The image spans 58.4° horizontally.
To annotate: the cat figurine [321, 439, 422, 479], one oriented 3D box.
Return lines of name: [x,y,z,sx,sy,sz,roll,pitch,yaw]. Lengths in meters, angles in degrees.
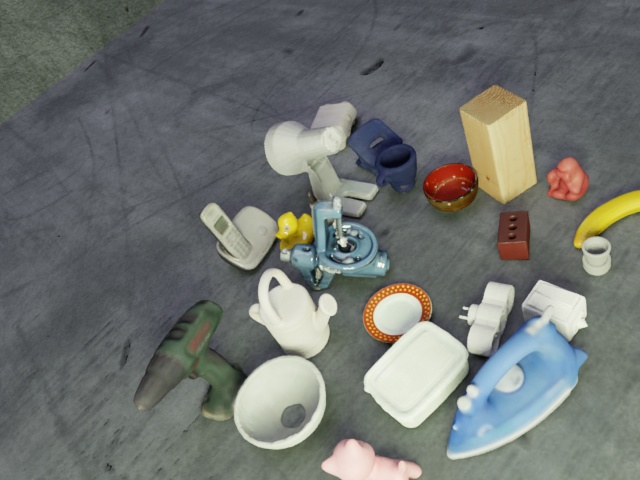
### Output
cat figurine: [0.074,0.333,0.847,0.127,0.118,0.067,-1,50,26]

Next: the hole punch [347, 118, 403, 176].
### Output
hole punch: [0.136,-0.222,1.354,0.109,0.091,0.100,-41,45,-13]

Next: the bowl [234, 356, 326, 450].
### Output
bowl: [-0.058,0.289,0.986,0.167,0.075,0.167,-14,45,15]

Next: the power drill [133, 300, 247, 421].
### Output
power drill: [-0.218,0.234,1.019,0.075,0.209,0.230,-1,50,26]

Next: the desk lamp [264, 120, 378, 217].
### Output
desk lamp: [0.000,-0.170,1.284,0.202,0.214,0.118,12,56,35]

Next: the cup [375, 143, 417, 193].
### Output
cup: [0.169,-0.141,1.258,0.091,0.095,0.118,19,61,38]

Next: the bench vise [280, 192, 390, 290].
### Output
bench vise: [0.012,0.012,1.103,0.207,0.220,0.121,-21,44,8]

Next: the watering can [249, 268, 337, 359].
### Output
watering can: [-0.053,0.126,1.048,0.172,0.195,0.101,-20,44,9]

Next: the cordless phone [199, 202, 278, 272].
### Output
cordless phone: [-0.182,-0.034,1.269,0.093,0.185,0.148,8,54,32]

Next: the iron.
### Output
iron: [0.271,0.209,0.847,0.258,0.142,0.118,-40,44,-12]

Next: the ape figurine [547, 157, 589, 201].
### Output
ape figurine: [0.472,-0.120,1.090,0.076,0.092,0.077,-19,44,10]

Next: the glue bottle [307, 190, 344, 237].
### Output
glue bottle: [0.009,-0.041,1.188,0.037,0.174,0.078,20,61,39]

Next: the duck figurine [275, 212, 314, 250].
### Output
duck figurine: [-0.060,-0.027,1.273,0.077,0.086,0.105,21,62,39]

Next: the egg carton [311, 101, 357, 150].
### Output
egg carton: [0.036,-0.297,1.490,0.107,0.070,0.150,-2,49,26]
